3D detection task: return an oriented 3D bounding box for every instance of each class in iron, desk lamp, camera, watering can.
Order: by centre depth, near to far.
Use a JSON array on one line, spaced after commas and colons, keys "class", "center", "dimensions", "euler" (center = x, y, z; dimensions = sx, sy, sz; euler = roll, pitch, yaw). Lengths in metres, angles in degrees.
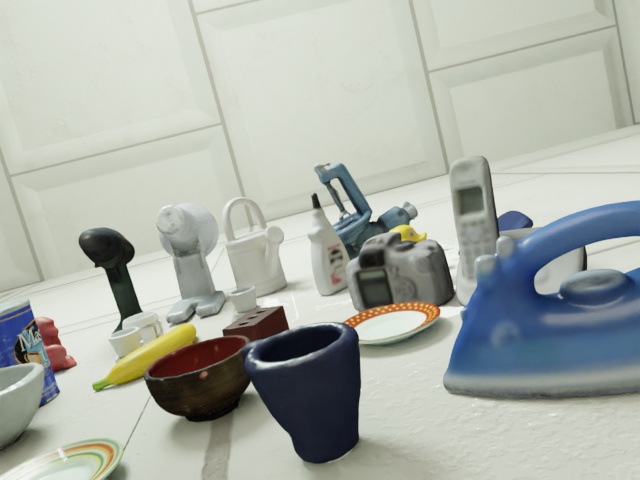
[{"class": "iron", "center": [0.215, 0.039, 0.466], "dimensions": [0.258, 0.141, 0.119], "euler": [-13, 8, 12]}, {"class": "camera", "center": [0.123, 0.034, 0.828], "dimensions": [0.142, 0.101, 0.137], "euler": [-9, 9, 32]}, {"class": "desk lamp", "center": [-0.256, 0.031, 1.122], "dimensions": [0.118, 0.213, 0.203], "euler": [-15, 8, -2]}, {"class": "watering can", "center": [-0.130, 0.009, 1.125], "dimensions": [0.172, 0.194, 0.101], "euler": [-10, 9, 28]}]

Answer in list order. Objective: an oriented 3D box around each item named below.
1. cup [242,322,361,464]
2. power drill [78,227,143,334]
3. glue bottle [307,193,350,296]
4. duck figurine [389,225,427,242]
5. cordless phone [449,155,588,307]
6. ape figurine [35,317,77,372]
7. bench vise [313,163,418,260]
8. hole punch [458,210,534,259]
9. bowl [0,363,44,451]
[{"class": "cup", "center": [-0.014, 0.124, 0.459], "dimensions": [0.117, 0.095, 0.092], "euler": [-7, 11, 44]}, {"class": "power drill", "center": [-0.373, 0.074, 1.056], "dimensions": [0.075, 0.208, 0.229], "euler": [-16, 8, -8]}, {"class": "glue bottle", "center": [0.009, 0.004, 0.984], "dimensions": [0.037, 0.173, 0.078], "euler": [-8, 10, 40]}, {"class": "duck figurine", "center": [0.139, 0.019, 0.961], "dimensions": [0.104, 0.086, 0.077], "euler": [-13, 8, 11]}, {"class": "cordless phone", "center": [0.219, -0.011, 0.658], "dimensions": [0.147, 0.185, 0.094], "euler": [-9, 10, 36]}, {"class": "ape figurine", "center": [-0.445, 0.170, 0.938], "dimensions": [0.076, 0.092, 0.077], "euler": [-15, 8, -5]}, {"class": "bench vise", "center": [0.073, -0.053, 1.096], "dimensions": [0.208, 0.220, 0.121], "euler": [-19, 9, -27]}, {"class": "hole punch", "center": [0.241, 0.014, 0.787], "dimensions": [0.101, 0.091, 0.108], "euler": [-14, 8, 1]}, {"class": "bowl", "center": [-0.391, 0.205, 0.645], "dimensions": [0.167, 0.075, 0.167], "euler": [-14, 8, 2]}]
